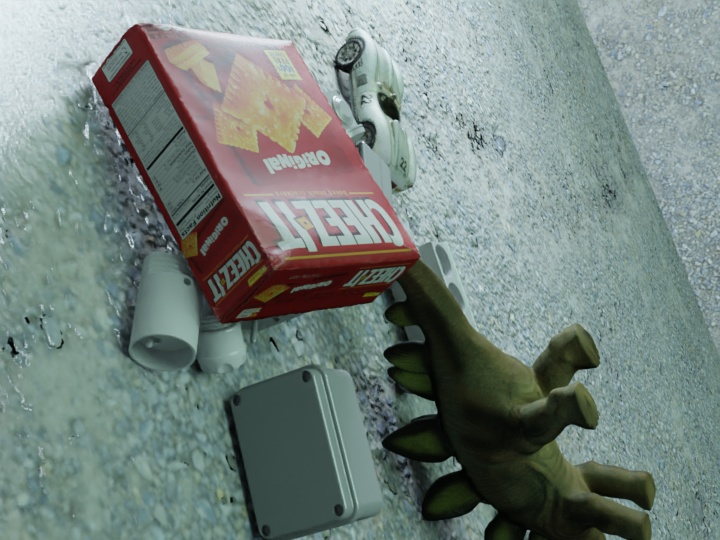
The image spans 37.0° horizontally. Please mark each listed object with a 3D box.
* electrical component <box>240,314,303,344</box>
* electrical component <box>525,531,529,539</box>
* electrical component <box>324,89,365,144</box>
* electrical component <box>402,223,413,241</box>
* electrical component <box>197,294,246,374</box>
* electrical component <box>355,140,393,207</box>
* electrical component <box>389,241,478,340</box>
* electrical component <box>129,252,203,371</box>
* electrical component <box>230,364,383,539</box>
[{"bbox_3d":[-0.083,0.019,0.805,0.083,0.047,0.075,46,33,-40],"label":"electrical component"},{"bbox_3d":[0.187,0.275,1.131,0.096,0.062,0.061,40,37,-46],"label":"electrical component"},{"bbox_3d":[-0.040,-0.124,0.970,0.051,0.080,0.080,62,25,-4],"label":"electrical component"},{"bbox_3d":[0.027,-0.036,1.083,0.065,0.044,0.044,24,49,-63],"label":"electrical component"},{"bbox_3d":[-0.101,0.040,0.753,0.035,0.035,0.061,-42,126,-64],"label":"electrical component"},{"bbox_3d":[-0.005,-0.060,1.010,0.061,0.062,0.096,40,37,-46],"label":"electrical component"},{"bbox_3d":[0.073,0.039,1.088,0.079,0.063,0.121,-4,74,-65],"label":"electrical component"},{"bbox_3d":[-0.127,0.022,0.717,0.043,0.043,0.081,45,34,-42],"label":"electrical component"},{"bbox_3d":[-0.039,0.130,0.768,0.057,0.078,0.113,17,56,-64],"label":"electrical component"}]
